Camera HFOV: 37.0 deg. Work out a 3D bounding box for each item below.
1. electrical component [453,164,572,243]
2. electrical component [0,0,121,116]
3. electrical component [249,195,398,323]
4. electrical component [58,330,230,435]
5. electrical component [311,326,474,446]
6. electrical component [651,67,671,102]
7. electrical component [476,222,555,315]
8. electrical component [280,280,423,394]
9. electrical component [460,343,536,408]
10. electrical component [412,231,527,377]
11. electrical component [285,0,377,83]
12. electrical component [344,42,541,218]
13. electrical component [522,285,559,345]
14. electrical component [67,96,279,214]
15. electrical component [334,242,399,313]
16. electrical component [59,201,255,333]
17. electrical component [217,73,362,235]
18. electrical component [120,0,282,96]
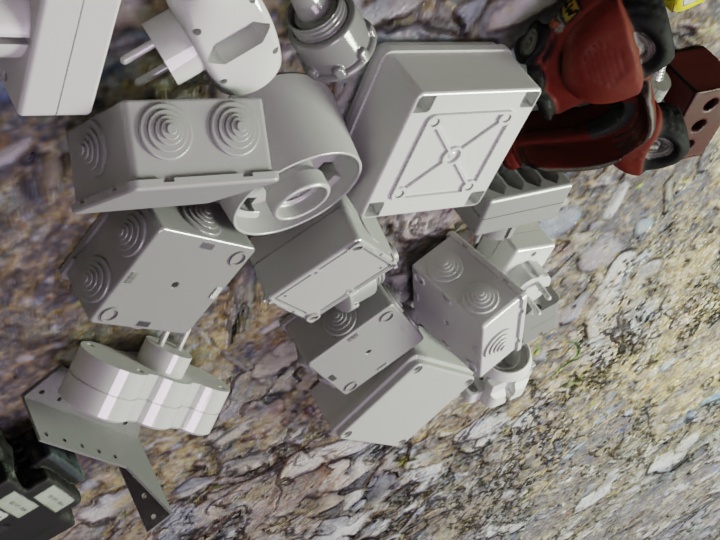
[{"bbox_3d":[0.110,-0.049,0.846,0.083,0.047,0.075,-13,143,-30],"label":"electrical component"},{"bbox_3d":[-0.161,-0.119,0.506,0.076,0.047,0.083,-7,140,-36],"label":"electrical component"},{"bbox_3d":[-0.034,-0.011,0.763,0.096,0.061,0.062,-33,151,16],"label":"electrical component"},{"bbox_3d":[-0.146,0.072,0.779,0.138,0.052,0.073,22,95,-54],"label":"electrical component"},{"bbox_3d":[0.031,0.103,0.976,0.109,0.056,0.109,-45,147,18],"label":"electrical component"},{"bbox_3d":[0.213,-0.128,0.835,0.043,0.043,0.081,-9,141,-34],"label":"electrical component"},{"bbox_3d":[0.136,0.004,0.915,0.047,0.076,0.065,-8,141,-35],"label":"electrical component"},{"bbox_3d":[-0.004,0.050,0.878,0.100,0.048,0.099,-36,149,4],"label":"electrical component"},{"bbox_3d":[0.137,0.095,1.060,0.078,0.058,0.057,-20,149,-21],"label":"electrical component"},{"bbox_3d":[0.088,0.030,0.888,0.048,0.100,0.099,-37,151,-19],"label":"electrical component"},{"bbox_3d":[-0.022,-0.140,0.607,0.048,0.048,0.062,-35,143,3],"label":"electrical component"},{"bbox_3d":[0.048,-0.094,0.720,0.109,0.056,0.108,-9,141,-35],"label":"electrical component"},{"bbox_3d":[0.133,0.040,0.986,0.089,0.050,0.055,-28,148,-9],"label":"electrical component"},{"bbox_3d":[-0.106,-0.064,0.594,0.100,0.048,0.100,-8,179,-35],"label":"electrical component"},{"bbox_3d":[0.000,0.000,0.819,0.062,0.048,0.048,-29,149,-21],"label":"electrical component"},{"bbox_3d":[-0.128,-0.006,0.692,0.099,0.048,0.100,-49,147,21],"label":"electrical component"},{"bbox_3d":[-0.050,-0.069,0.682,0.099,0.064,0.099,-25,161,-9],"label":"electrical component"},{"bbox_3d":[-0.088,-0.124,0.568,0.079,0.043,0.077,-31,149,-4],"label":"electrical component"}]
